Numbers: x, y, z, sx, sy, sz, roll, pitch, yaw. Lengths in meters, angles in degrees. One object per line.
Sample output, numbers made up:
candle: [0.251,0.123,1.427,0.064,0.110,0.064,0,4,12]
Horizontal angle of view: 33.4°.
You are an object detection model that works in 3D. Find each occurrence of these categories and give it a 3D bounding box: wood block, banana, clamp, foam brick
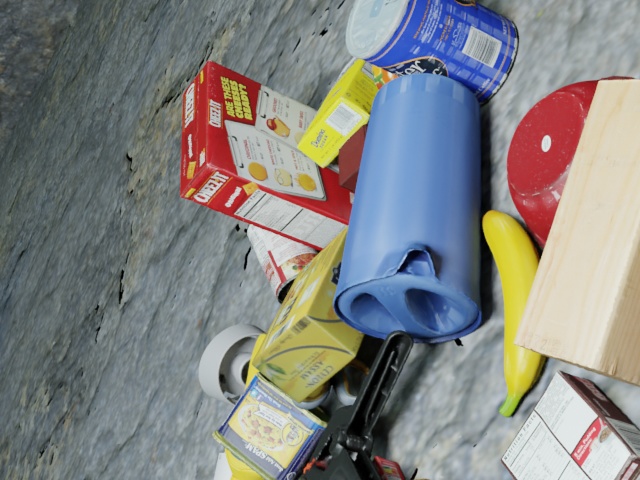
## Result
wood block: [0.229,-0.003,0.768,0.090,0.090,0.206,13,83,62]
banana: [0.165,0.047,0.909,0.070,0.037,0.198,-36,42,46]
clamp: [0.034,0.182,1.003,0.210,0.036,0.164,132,156,-63]
foam brick: [0.064,-0.077,1.136,0.051,0.078,0.053,-39,40,43]

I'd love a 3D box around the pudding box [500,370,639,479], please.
pudding box: [0.190,0.163,0.783,0.090,0.039,0.113,-62,26,16]

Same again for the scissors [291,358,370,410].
scissors: [-0.003,0.119,1.133,0.202,0.096,0.016,-126,22,-56]

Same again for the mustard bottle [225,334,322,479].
mustard bottle: [-0.058,0.207,1.182,0.096,0.058,0.191,19,90,41]

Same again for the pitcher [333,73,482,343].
pitcher: [0.091,-0.028,1.017,0.149,0.144,0.242,-20,50,41]

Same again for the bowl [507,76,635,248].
bowl: [0.207,-0.072,0.894,0.162,0.055,0.162,-40,40,44]

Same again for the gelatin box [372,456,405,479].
gelatin box: [0.049,0.258,0.985,0.089,0.030,0.073,-58,28,20]

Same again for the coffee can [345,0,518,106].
coffee can: [0.111,-0.203,1.065,0.103,0.140,0.103,-41,38,43]

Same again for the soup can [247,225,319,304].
soup can: [-0.037,0.017,1.234,0.069,0.068,0.102,-50,52,33]

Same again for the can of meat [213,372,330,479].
can of meat: [-0.047,0.197,1.113,0.102,0.057,0.084,35,94,18]

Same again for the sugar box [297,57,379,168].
sugar box: [0.039,-0.166,1.209,0.093,0.048,0.176,-44,15,40]

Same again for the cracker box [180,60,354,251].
cracker box: [-0.050,-0.087,1.202,0.072,0.213,0.164,-45,36,38]
